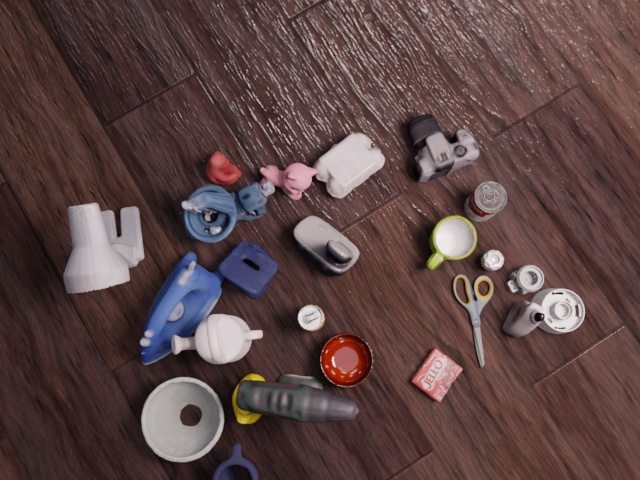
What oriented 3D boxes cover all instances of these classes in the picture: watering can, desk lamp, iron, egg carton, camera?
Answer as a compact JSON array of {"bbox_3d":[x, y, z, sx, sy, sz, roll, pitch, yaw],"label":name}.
[{"bbox_3d":[-0.207,0.202,1.150,0.173,0.194,0.101,-29,81,-4],"label":"watering can"},{"bbox_3d":[-0.447,0.014,1.175,0.118,0.213,0.203,-9,80,-1],"label":"desk lamp"},{"bbox_3d":[-0.310,0.150,1.187,0.118,0.141,0.258,31,82,6],"label":"iron"},{"bbox_3d":[0.062,-0.168,1.274,0.150,0.069,0.107,-39,82,-6],"label":"egg carton"},{"bbox_3d":[0.262,-0.216,1.265,0.143,0.101,0.137,-22,81,-3],"label":"camera"}]

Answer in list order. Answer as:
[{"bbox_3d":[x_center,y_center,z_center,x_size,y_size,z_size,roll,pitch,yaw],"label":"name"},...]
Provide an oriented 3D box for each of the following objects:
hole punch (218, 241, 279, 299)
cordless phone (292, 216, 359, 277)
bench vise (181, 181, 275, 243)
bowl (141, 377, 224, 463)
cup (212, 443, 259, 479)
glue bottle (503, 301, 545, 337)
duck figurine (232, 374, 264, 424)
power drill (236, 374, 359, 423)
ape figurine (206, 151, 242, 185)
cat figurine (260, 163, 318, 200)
[{"bbox_3d":[-0.152,0.060,1.226,0.108,0.091,0.101,33,82,6],"label":"hole punch"},{"bbox_3d":[0.011,0.004,1.187,0.147,0.185,0.094,36,83,6],"label":"cordless phone"},{"bbox_3d":[-0.204,-0.082,1.186,0.207,0.220,0.121,-43,82,-6],"label":"bench vise"},{"bbox_3d":[-0.277,0.366,1.183,0.167,0.075,0.167,0,80,1],"label":"bowl"},{"bbox_3d":[-0.164,0.465,1.155,0.091,0.095,0.118,0,80,1],"label":"cup"},{"bbox_3d":[0.422,0.158,1.163,0.037,0.173,0.078,27,82,5],"label":"glue bottle"},{"bbox_3d":[-0.147,0.331,1.183,0.077,0.086,0.104,14,81,3],"label":"duck figurine"},{"bbox_3d":[-0.042,0.311,1.123,0.229,0.208,0.076,5,80,2],"label":"power drill"},{"bbox_3d":[-0.219,-0.163,1.264,0.076,0.092,0.078,-15,80,-2],"label":"ape figurine"},{"bbox_3d":[-0.071,-0.136,1.246,0.127,0.118,0.067,13,81,3],"label":"cat figurine"}]
